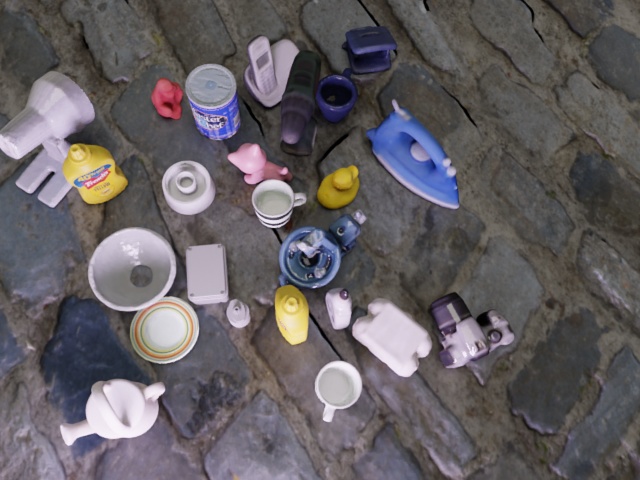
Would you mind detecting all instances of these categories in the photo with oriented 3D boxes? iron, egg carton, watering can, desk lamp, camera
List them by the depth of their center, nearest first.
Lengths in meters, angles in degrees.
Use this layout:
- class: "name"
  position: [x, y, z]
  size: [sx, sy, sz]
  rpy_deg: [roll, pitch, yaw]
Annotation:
- class: "watering can"
  position: [-0.357, 0.298, 0.994]
  size: [0.101, 0.194, 0.173]
  rpy_deg: [39, 74, 9]
- class: "egg carton"
  position: [0.143, 0.189, 1.129]
  size: [0.150, 0.069, 0.107]
  rpy_deg: [38, 74, 8]
- class: "desk lamp"
  position: [-0.533, -0.199, 1.130]
  size: [0.118, 0.213, 0.203]
  rpy_deg: [30, 73, 6]
- class: "camera"
  position: [0.291, 0.166, 1.130]
  size: [0.143, 0.101, 0.136]
  rpy_deg: [-24, 75, -11]
- class: "iron"
  position: [0.221, -0.184, 1.215]
  size: [0.119, 0.141, 0.258]
  rpy_deg: [-40, 79, -14]

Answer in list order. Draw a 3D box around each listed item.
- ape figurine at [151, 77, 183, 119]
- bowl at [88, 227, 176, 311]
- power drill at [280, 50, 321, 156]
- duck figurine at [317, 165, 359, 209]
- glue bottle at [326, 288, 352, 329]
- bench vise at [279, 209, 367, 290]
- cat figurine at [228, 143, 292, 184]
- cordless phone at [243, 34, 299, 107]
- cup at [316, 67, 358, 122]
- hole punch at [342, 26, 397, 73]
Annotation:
- class: "ape figurine"
  position: [-0.333, -0.317, 1.245]
  size: [0.076, 0.092, 0.078]
  rpy_deg: [36, 74, 8]
- class: "bowl"
  position: [-0.362, 0.064, 1.131]
  size: [0.167, 0.075, 0.167]
  rpy_deg: [1, 72, -3]
- class: "power drill"
  position: [-0.042, -0.262, 1.187]
  size: [0.075, 0.208, 0.230]
  rpy_deg: [9, 72, -1]
- class: "duck figurine"
  position: [0.041, -0.118, 1.211]
  size: [0.105, 0.086, 0.077]
  rpy_deg: [-40, 79, -14]
- class: "glue bottle"
  position: [0.040, 0.120, 1.089]
  size: [0.037, 0.173, 0.078]
  rpy_deg: [-12, 73, -7]
- class: "bench vise"
  position: [0.000, -0.002, 1.101]
  size: [0.121, 0.220, 0.207]
  rpy_deg: [30, 73, 6]
- class: "cat figurine"
  position: [-0.123, -0.157, 1.195]
  size: [0.127, 0.118, 0.067]
  rpy_deg: [22, 72, 3]
- class: "cordless phone"
  position: [-0.098, -0.389, 1.235]
  size: [0.094, 0.185, 0.148]
  rpy_deg: [40, 74, 9]
- class: "cup"
  position: [0.039, -0.316, 1.269]
  size: [0.091, 0.095, 0.118]
  rpy_deg: [23, 72, 4]
- class: "hole punch"
  position: [0.113, -0.452, 1.319]
  size: [0.109, 0.091, 0.101]
  rpy_deg: [-11, 73, -7]
